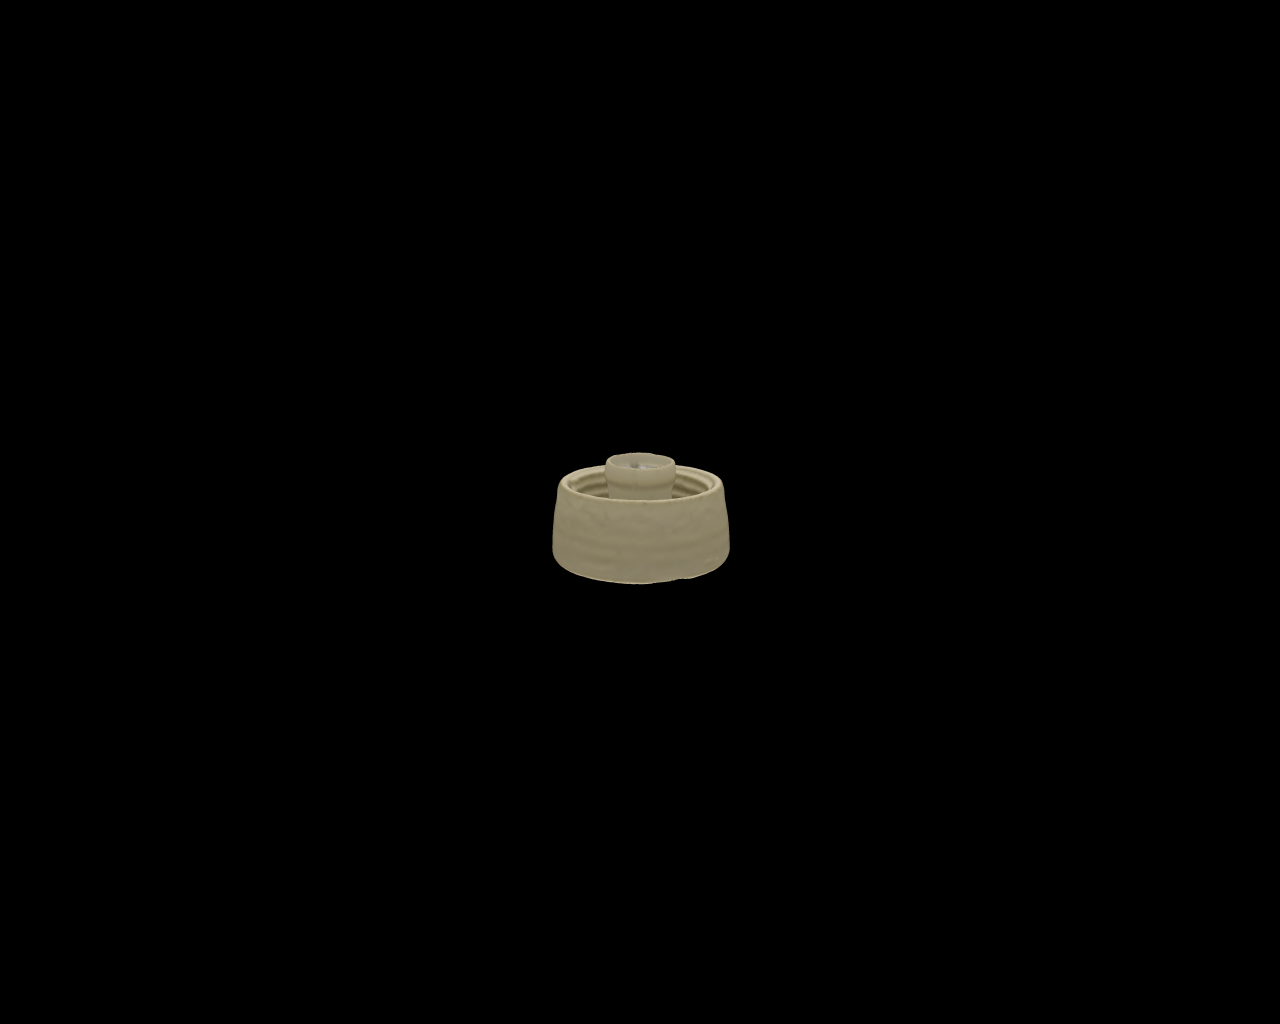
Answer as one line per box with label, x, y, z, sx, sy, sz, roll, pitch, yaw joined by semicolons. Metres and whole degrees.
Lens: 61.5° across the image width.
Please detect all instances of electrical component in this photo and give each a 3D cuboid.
electrical component;0.001;-0.003;0.650;0.108;0.060;0.108;0;16;0
